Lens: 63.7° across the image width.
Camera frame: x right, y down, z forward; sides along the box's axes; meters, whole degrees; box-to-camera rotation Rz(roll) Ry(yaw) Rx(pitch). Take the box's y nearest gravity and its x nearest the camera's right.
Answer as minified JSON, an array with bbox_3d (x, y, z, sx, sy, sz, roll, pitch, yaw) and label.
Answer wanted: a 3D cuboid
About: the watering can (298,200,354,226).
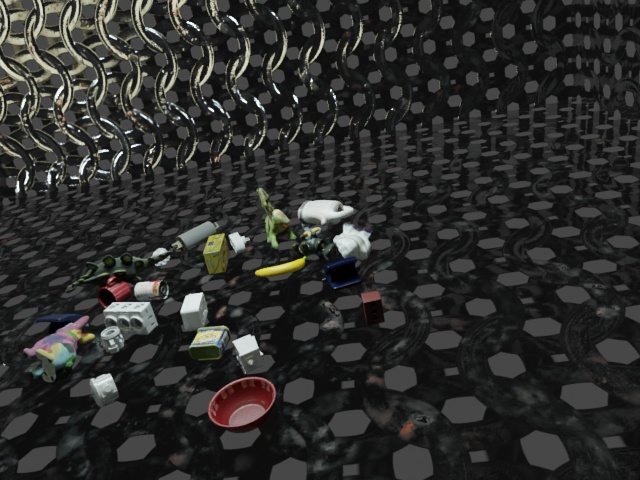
[{"bbox_3d":[0.007,-0.109,2.157,0.224,0.103,0.351,2,12,25],"label":"watering can"}]

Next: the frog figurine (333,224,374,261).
[{"bbox_3d":[0.112,0.029,1.824,0.120,0.137,0.163,-51,9,40],"label":"frog figurine"}]

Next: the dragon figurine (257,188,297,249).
[{"bbox_3d":[-0.202,-0.112,2.138,0.123,0.238,0.415,-23,27,-15],"label":"dragon figurine"}]
